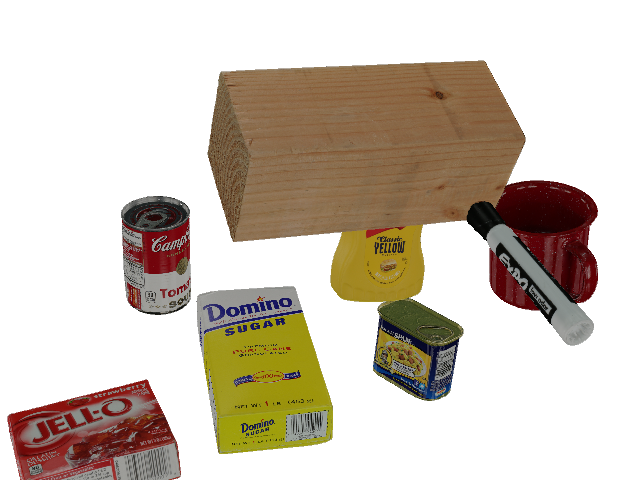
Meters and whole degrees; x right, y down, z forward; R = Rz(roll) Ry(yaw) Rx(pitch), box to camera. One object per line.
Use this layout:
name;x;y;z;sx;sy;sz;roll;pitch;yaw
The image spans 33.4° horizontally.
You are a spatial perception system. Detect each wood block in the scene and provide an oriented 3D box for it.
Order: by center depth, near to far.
wood block;0.030;-0.068;0.784;0.205;0.091;0.090;-5;-38;-18

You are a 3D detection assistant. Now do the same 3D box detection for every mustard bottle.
mustard bottle;0.065;-0.034;1.086;0.096;0.192;0.058;-2;22;-17

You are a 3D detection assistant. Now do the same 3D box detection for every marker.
marker;0.119;0.015;0.625;0.020;0.020;0.121;0;36;-27

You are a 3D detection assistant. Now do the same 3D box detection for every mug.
mug;0.192;0.011;0.904;0.093;0.081;0.117;-20;35;-24

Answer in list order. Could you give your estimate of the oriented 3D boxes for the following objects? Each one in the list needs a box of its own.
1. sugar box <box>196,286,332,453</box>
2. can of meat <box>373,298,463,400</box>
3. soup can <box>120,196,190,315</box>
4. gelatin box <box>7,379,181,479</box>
sugar box;-0.051;0.103;0.904;0.093;0.048;0.176;-4;33;-12
can of meat;0.110;0.126;1.233;0.057;0.084;0.102;-20;36;-41
soup can;-0.165;0.016;1.080;0.068;0.102;0.068;2;30;-1
gelatin box;-0.135;0.120;0.631;0.089;0.030;0.073;-12;26;-18
